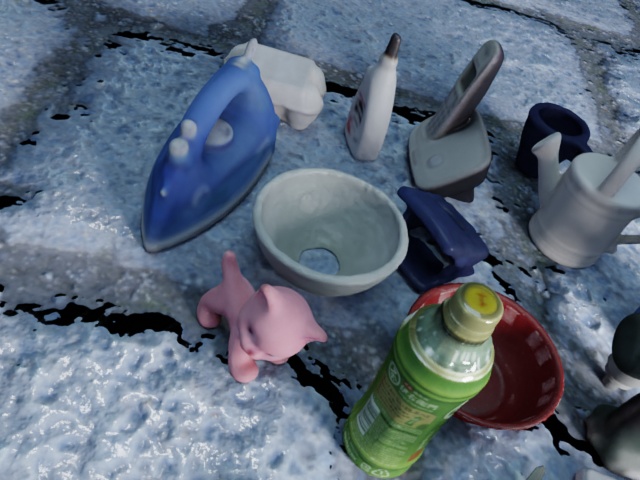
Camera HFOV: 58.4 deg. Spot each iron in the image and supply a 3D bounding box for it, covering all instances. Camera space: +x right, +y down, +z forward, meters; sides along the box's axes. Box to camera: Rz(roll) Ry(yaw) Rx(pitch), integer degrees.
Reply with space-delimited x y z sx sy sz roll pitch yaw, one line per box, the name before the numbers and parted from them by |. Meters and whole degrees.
iron | -0.124 -0.114 0.636 0.118 0.141 0.258 21 46 2

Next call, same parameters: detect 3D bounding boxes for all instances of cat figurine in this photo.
cat figurine | -0.054 0.064 0.512 0.067 0.118 0.127 -23 59 -33

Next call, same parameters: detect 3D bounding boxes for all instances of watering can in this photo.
watering can | 0.341 -0.066 0.705 0.173 0.194 0.101 20 46 1

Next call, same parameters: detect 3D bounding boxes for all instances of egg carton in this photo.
egg carton | -0.066 -0.216 0.798 0.150 0.069 0.107 14 46 -5

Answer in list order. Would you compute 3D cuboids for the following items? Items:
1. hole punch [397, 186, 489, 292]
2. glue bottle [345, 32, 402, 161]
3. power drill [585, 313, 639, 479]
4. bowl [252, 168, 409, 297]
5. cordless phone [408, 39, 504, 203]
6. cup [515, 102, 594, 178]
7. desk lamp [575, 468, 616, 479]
hole punch | 0.136 -0.012 0.661 0.101 0.091 0.108 -16 55 -29
glue bottle | 0.073 -0.190 0.748 0.037 0.173 0.078 -2 49 -19
power drill | 0.349 0.145 0.505 0.229 0.208 0.075 17 46 -2
bowl | 0.006 0.002 0.618 0.167 0.075 0.167 9 47 -10
cordless phone | 0.187 -0.153 0.742 0.094 0.185 0.147 8 47 -11
cup | 0.336 -0.129 0.830 0.092 0.095 0.117 -13 54 -27
desk lamp | 0.270 0.231 0.396 0.118 0.213 0.203 22 46 3
